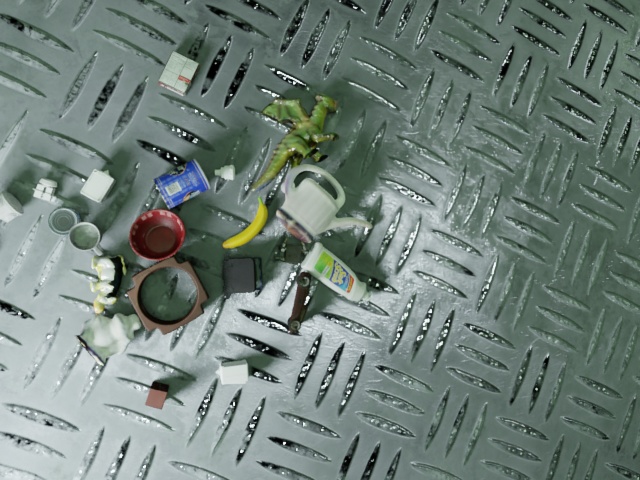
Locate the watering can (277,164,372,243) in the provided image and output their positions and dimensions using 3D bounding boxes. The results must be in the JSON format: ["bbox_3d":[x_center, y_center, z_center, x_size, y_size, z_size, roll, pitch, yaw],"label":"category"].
[{"bbox_3d":[0.005,-0.083,1.656,0.344,0.105,0.225,43,84,-23],"label":"watering can"}]

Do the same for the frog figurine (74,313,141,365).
[{"bbox_3d":[-0.603,0.265,1.486,0.138,0.120,0.162,45,61,5],"label":"frog figurine"}]

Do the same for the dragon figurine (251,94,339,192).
[{"bbox_3d":[-0.097,-0.345,1.666,0.413,0.120,0.245,-31,78,-16],"label":"dragon figurine"}]
